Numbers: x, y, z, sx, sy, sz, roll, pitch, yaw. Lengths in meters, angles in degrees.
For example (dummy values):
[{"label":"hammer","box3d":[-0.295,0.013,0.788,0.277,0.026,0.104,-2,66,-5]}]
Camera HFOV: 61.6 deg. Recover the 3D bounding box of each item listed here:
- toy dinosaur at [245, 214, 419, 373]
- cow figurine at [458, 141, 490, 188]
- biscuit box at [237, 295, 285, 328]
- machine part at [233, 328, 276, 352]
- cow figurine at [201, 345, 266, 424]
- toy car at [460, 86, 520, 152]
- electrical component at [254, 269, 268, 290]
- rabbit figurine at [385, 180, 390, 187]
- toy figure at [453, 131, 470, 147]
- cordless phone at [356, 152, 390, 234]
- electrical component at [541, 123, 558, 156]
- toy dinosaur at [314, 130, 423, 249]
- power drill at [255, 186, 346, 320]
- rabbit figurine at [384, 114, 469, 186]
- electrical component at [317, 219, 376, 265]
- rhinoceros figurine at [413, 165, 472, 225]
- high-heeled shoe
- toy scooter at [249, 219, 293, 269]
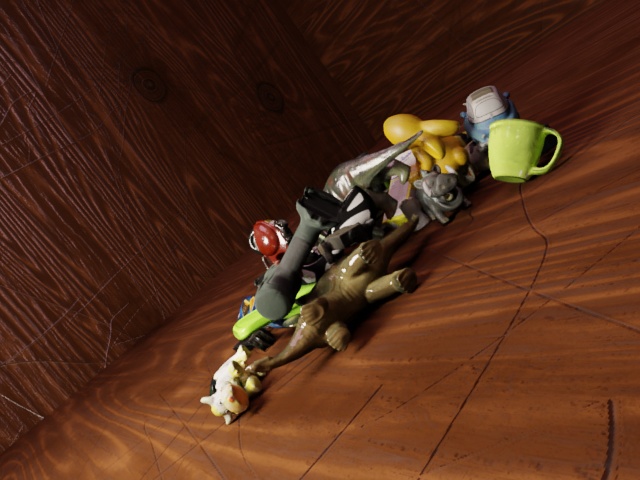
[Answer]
[{"label":"toy dinosaur","box3d":[0.056,0.070,0.890,0.471,0.105,0.198,-36,4,-29]},{"label":"cow figurine","box3d":[0.341,-0.183,1.165,0.195,0.085,0.127,-43,17,-23]},{"label":"biscuit box","box3d":[-0.122,0.156,1.184,0.203,0.059,0.063,-20,51,63]},{"label":"machine part","box3d":[-0.137,0.208,1.120,0.084,0.039,0.139,-34,6,-23]},{"label":"cow figurine","box3d":[-0.149,0.244,0.874,0.098,0.068,0.167,-41,5,7]},{"label":"toy car","box3d":[0.335,-0.250,1.072,0.109,0.102,0.162,-23,23,20]},{"label":"electrical component","box3d":[-0.072,0.090,1.269,0.134,0.058,0.115,-31,-20,33]},{"label":"rabbit figurine","box3d":[0.170,-0.119,1.413,0.159,0.121,0.170,-42,24,-13]},{"label":"toy figure","box3d":[0.368,-0.233,1.261,0.180,0.089,0.082,-28,51,-5]},{"label":"cordless phone","box3d":[0.109,-0.101,1.272,0.146,0.184,0.089,-38,26,-14]},{"label":"electrical component","box3d":[0.407,-0.183,1.016,0.075,0.047,0.119,-37,9,0]},{"label":"toy dinosaur","box3d":[0.066,-0.084,1.128,0.131,0.192,0.404,-67,-5,-56]},{"label":"power drill","box3d":[-0.038,0.017,0.889,0.207,0.086,0.232,-56,4,23]},{"label":"rabbit figurine","box3d":[0.207,-0.191,1.088,0.122,0.173,0.162,-61,24,-7]},{"label":"electrical component","box3d":[0.048,0.002,0.958,0.102,0.045,0.078,-32,11,-31]},{"label":"rhinoceros figurine","box3d":[0.231,-0.093,1.030,0.073,0.112,0.190,-34,1,2]},{"label":"high-heeled shoe","box3d":[-0.002,-0.003,1.040,0.249,0.145,0.086,-20,9,0]},{"label":"toy scooter","box3d":[-0.071,0.027,1.142,0.135,0.184,0.075,-29,-6,41]}]
